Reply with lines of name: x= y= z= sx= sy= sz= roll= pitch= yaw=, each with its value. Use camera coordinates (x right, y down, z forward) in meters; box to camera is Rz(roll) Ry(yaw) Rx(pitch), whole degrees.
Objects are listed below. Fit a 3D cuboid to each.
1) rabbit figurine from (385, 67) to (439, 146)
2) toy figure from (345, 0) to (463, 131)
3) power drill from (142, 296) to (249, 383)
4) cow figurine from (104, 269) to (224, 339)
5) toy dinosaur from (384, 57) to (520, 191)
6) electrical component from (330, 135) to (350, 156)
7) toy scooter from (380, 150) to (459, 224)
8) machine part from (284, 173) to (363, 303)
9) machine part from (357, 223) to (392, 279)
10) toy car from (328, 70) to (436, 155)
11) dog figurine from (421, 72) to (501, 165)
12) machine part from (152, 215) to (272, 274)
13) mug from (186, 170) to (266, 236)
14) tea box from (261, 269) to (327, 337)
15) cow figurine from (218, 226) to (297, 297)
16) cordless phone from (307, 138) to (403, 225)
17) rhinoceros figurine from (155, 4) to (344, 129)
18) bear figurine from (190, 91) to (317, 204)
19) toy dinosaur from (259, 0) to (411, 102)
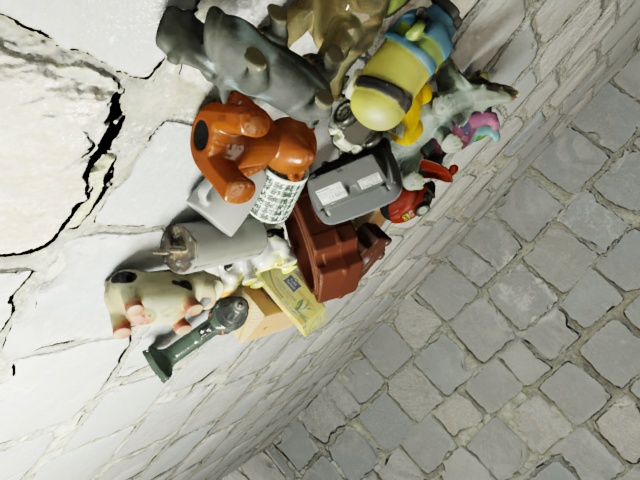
rabbit figurine: x=0.138 y=-0.270 z=0.884 sx=0.173 sy=0.122 sz=0.162 roll=-52 pitch=156 yaw=-22
toy figure: x=0.107 y=-0.222 z=0.677 sx=0.180 sy=0.089 sz=0.082 roll=-47 pitch=124 yaw=8
power drill: x=-0.232 y=0.179 z=1.027 sx=0.207 sy=0.086 sz=0.232 roll=-40 pitch=180 yaw=-15
cow figurine: x=-0.235 y=0.079 z=0.828 sx=0.195 sy=0.127 sz=0.085 roll=2 pitch=132 yaw=-45
toy dinosaur: x=0.178 y=-0.201 z=1.052 sx=0.405 sy=0.131 sz=0.192 roll=-36 pitch=-158 yaw=25
electrical component: x=0.054 y=-0.178 z=0.962 sx=0.078 sy=0.045 sz=0.102 roll=-41 pitch=161 yaw=-5
toy scooter: x=0.206 y=-0.111 z=1.096 sx=0.075 sy=0.135 sz=0.184 roll=49 pitch=56 yaw=-46
machine part: x=-0.002 y=-0.003 z=0.964 sx=0.087 sy=0.201 sz=0.201 roll=-18 pitch=156 yaw=-10
machine part: x=0.078 y=0.040 z=1.166 sx=0.179 sy=0.056 sz=0.179 roll=-40 pitch=161 yaw=-17
toy car: x=0.090 y=-0.212 z=0.770 sx=0.073 sy=0.056 sz=0.201 roll=33 pitch=102 yaw=-39
dog figurine: x=0.277 y=-0.258 z=1.186 sx=0.219 sy=0.191 sz=0.108 roll=-12 pitch=170 yaw=13
machine part: x=-0.163 y=0.004 z=0.851 sx=0.243 sy=0.079 sz=0.079 roll=-14 pitch=145 yaw=-56
mug: x=-0.131 y=-0.075 z=0.762 sx=0.107 sy=0.081 sz=0.109 roll=-53 pitch=157 yaw=-11
tea box: x=-0.063 y=0.115 z=1.146 sx=0.068 sy=0.170 sz=0.098 roll=-40 pitch=162 yaw=-12
cow figurine: x=-0.132 y=0.039 z=0.994 sx=0.167 sy=0.098 sz=0.068 roll=-24 pitch=165 yaw=-3
cordless phone: x=0.055 y=-0.115 z=0.879 sx=0.147 sy=0.088 sz=0.184 roll=-21 pitch=-154 yaw=17
rhinoceros figurine: x=-0.067 y=-0.179 z=0.543 sx=0.112 sy=0.190 sz=0.073 roll=-13 pitch=-119 yaw=61
bear figurine: x=-0.062 y=-0.116 z=0.694 sx=0.196 sy=0.132 sz=0.120 roll=2 pitch=113 yaw=-42
toy dinosaur: x=0.031 y=-0.273 z=0.631 sx=0.198 sy=0.105 sz=0.471 roll=-42 pitch=173 yaw=-19
